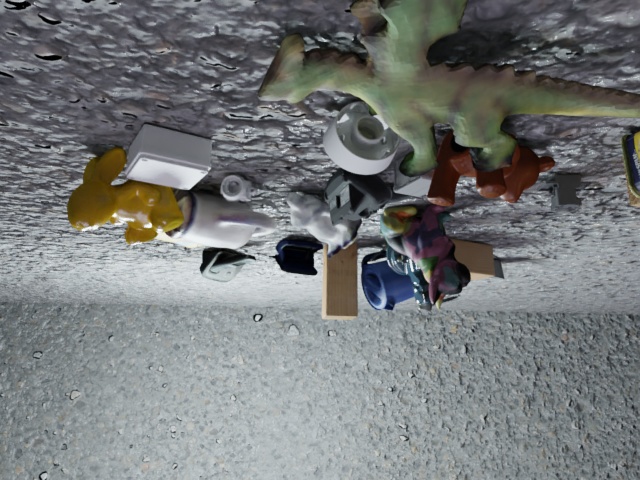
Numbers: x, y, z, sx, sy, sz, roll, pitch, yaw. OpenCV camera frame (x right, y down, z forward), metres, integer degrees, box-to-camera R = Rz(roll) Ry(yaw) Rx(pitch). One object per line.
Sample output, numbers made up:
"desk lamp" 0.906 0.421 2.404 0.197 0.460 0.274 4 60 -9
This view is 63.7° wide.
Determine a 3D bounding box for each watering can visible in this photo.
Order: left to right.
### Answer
"watering can" -0.237 -0.036 1.102 0.223 0.105 0.346 12 171 -33

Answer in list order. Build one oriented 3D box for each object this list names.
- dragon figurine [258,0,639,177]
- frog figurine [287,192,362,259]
"dragon figurine" 0.135 -0.177 0.525 0.409 0.124 0.239 -5 156 19
"frog figurine" 0.003 -0.054 1.068 0.159 0.124 0.136 42 164 -9
